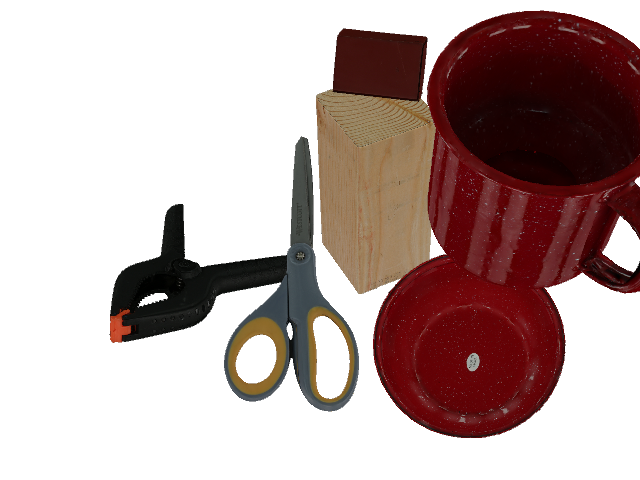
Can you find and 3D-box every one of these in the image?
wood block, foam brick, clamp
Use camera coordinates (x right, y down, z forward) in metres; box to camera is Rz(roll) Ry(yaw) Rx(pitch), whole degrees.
[{"bbox_3d":[0.057,-0.056,1.087,0.090,0.206,0.091,-20,48,-17],"label":"wood block"},{"bbox_3d":[0.053,-0.155,0.940,0.078,0.051,0.053,8,19,8],"label":"foam brick"},{"bbox_3d":[-0.135,0.031,1.014,0.165,0.036,0.209,26,37,28],"label":"clamp"}]

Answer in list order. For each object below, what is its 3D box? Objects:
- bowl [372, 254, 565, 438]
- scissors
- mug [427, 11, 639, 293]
[{"bbox_3d":[0.123,0.093,0.878,0.162,0.162,0.055,0,7,6],"label":"bowl"},{"bbox_3d":[-0.030,0.024,0.718,0.096,0.202,0.016,-16,-27,-2],"label":"scissors"},{"bbox_3d":[0.095,-0.025,0.436,0.093,0.117,0.081,-35,-27,-20],"label":"mug"}]
